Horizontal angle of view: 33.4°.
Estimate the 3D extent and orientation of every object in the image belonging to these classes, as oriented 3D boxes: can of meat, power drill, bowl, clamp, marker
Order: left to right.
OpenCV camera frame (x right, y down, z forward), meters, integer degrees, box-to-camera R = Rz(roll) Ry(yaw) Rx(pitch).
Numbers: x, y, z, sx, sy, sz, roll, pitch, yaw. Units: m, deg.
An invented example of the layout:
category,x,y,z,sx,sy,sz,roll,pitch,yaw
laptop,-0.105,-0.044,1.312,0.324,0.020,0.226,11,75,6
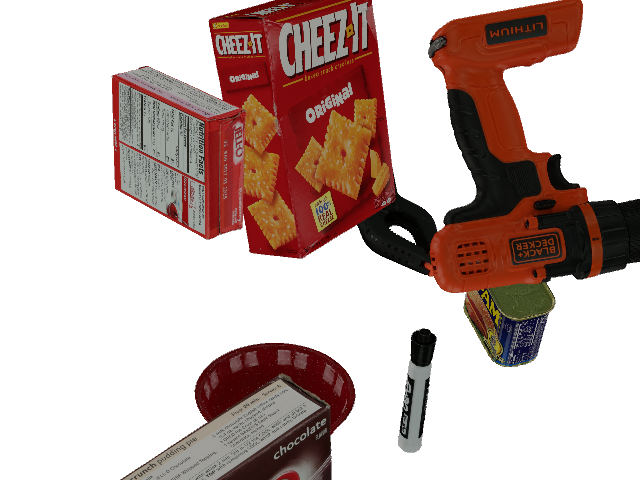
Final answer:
category,x,y,z,sx,sy,sz,roll,pitch,yaw
bowl,-0.046,0.173,1.085,0.162,0.055,0.162,1,31,-1
clamp,0.062,-0.033,1.267,0.164,0.036,0.210,-16,51,-29
marker,0.074,0.116,0.824,0.020,0.121,0.020,2,37,-2
can of meat,0.183,0.063,1.056,0.057,0.102,0.084,-13,-42,-13
power drill,0.156,-0.065,0.729,0.184,0.187,0.057,-9,-2,-4

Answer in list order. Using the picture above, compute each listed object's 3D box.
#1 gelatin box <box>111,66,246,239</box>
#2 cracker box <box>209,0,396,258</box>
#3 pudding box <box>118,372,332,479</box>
category,x,y,z,sx,sy,sz,roll,pitch,yaw
gelatin box,-0.081,-0.051,0.606,0.089,0.073,0.030,27,36,36
cracker box,-0.008,-0.111,0.972,0.072,0.214,0.163,7,24,36
pudding box,-0.045,0.127,0.495,0.039,0.090,0.113,30,47,34
